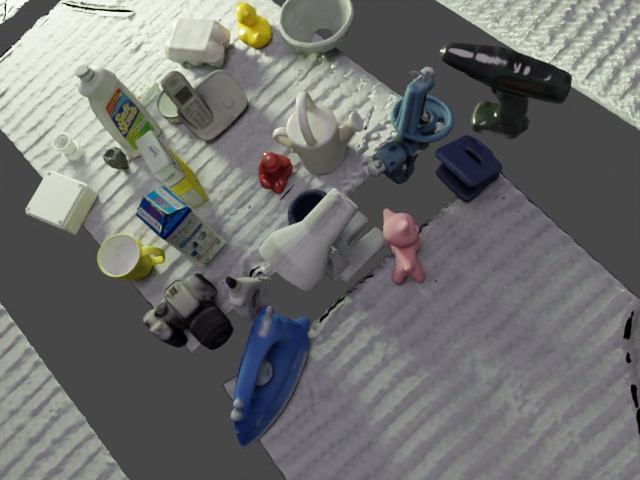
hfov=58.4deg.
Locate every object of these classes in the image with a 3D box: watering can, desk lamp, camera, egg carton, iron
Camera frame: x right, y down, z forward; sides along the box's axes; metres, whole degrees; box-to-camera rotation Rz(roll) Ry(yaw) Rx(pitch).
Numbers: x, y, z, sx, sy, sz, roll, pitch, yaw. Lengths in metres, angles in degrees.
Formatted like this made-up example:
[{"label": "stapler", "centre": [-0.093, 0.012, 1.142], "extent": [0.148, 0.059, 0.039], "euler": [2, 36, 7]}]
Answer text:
[{"label": "watering can", "centre": [-0.006, -0.217, 1.117], "extent": [0.173, 0.194, 0.101], "euler": [-24, 68, 3]}, {"label": "desk lamp", "centre": [0.009, 0.004, 1.026], "extent": [0.203, 0.214, 0.117], "euler": [-44, 68, -6]}, {"label": "camera", "centre": [-0.243, 0.152, 1.086], "extent": [0.143, 0.101, 0.136], "euler": [-45, 69, -6]}, {"label": "egg carton", "centre": [-0.283, -0.455, 1.323], "extent": [0.150, 0.069, 0.107], "euler": [8, 73, 14]}, {"label": "iron", "centre": [-0.108, 0.239, 1.006], "extent": [0.118, 0.142, 0.258], "euler": [14, 74, 16]}]

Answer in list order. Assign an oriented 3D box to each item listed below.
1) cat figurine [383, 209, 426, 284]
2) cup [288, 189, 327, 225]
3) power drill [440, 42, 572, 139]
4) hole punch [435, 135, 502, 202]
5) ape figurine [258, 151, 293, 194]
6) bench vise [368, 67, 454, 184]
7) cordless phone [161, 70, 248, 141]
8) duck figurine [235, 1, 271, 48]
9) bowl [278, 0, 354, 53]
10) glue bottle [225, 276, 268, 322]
[{"label": "cat figurine", "centre": [0.152, 0.007, 1.048], "extent": [0.067, 0.118, 0.128], "euler": [-10, 69, 8]}, {"label": "cup", "centre": [-0.018, -0.031, 1.108], "extent": [0.118, 0.095, 0.091], "euler": [-44, 69, -6]}, {"label": "power drill", "centre": [0.334, -0.276, 1.061], "extent": [0.229, 0.209, 0.076], "euler": [14, 74, 16]}, {"label": "hole punch", "centre": [0.282, -0.147, 1.090], "extent": [0.101, 0.091, 0.108], "euler": [-40, 68, -4]}, {"label": "ape figurine", "centre": [-0.096, -0.148, 1.166], "extent": [0.078, 0.092, 0.076], "euler": [-27, 68, 1]}, {"label": "bench vise", "centre": [0.175, -0.206, 1.063], "extent": [0.121, 0.220, 0.207], "euler": [22, 77, 18]}, {"label": "cordless phone", "centre": [-0.244, -0.309, 1.202], "extent": [0.094, 0.185, 0.148], "euler": [40, 83, 21]}, {"label": "duck figurine", "centre": [-0.159, -0.498, 1.304], "extent": [0.077, 0.086, 0.104], "euler": [-33, 68, -1]}, {"label": "bowl", "centre": [-0.004, -0.476, 1.271], "extent": [0.167, 0.075, 0.167], "euler": [-4, 70, 10]}, {"label": "glue bottle", "centre": [-0.140, 0.096, 1.046], "extent": [0.037, 0.173, 0.078], "euler": [7, 72, 14]}]
